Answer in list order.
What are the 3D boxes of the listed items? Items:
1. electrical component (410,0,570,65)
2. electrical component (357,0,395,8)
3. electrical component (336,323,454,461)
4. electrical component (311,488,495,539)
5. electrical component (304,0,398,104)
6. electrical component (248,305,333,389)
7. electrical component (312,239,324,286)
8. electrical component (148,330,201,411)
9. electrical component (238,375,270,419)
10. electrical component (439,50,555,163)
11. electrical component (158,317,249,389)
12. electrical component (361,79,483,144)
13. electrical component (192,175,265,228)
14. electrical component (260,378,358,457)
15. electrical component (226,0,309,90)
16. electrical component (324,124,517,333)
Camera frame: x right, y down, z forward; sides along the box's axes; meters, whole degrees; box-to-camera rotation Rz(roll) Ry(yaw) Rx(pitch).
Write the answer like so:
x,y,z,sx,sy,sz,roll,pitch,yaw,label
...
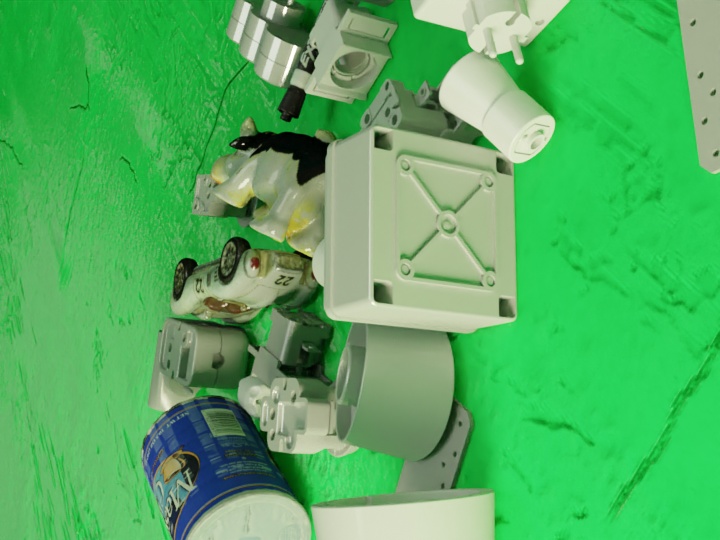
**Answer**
x,y,z,sx,sy,sz,roll,pitch,yaw,label
0.078,-0.151,0.625,0.047,0.083,0.075,-45,47,48,electrical component
0.020,-0.250,0.727,0.186,0.105,0.060,-16,70,59,electrical component
0.019,0.075,0.718,0.099,0.064,0.099,-170,90,-80,electrical component
0.027,0.163,0.626,0.108,0.108,0.060,-19,73,58,electrical component
-0.010,-0.172,0.830,0.081,0.042,0.063,-54,39,40,electrical component
-0.053,0.064,0.855,0.081,0.042,0.063,29,105,59,electrical component
0.000,0.000,0.776,0.065,0.044,0.044,22,104,55,electrical component
-0.179,0.104,1.070,0.079,0.043,0.077,15,97,61,electrical component
-0.088,0.105,0.917,0.061,0.035,0.035,21,102,63,electrical component
0.083,-0.094,0.637,0.065,0.044,0.044,49,128,30,electrical component
-0.142,0.077,0.992,0.095,0.059,0.053,11,93,61,electrical component
0.038,-0.094,0.704,0.081,0.064,0.042,-54,39,42,electrical component
-0.118,-0.065,0.986,0.066,0.055,0.048,8,90,61,electrical component
-0.031,0.107,0.789,0.078,0.057,0.058,-10,75,60,electrical component
-0.070,-0.216,0.937,0.138,0.052,0.073,55,130,50,electrical component
0.037,-0.022,0.645,0.056,0.109,0.108,-17,69,56,electrical component
